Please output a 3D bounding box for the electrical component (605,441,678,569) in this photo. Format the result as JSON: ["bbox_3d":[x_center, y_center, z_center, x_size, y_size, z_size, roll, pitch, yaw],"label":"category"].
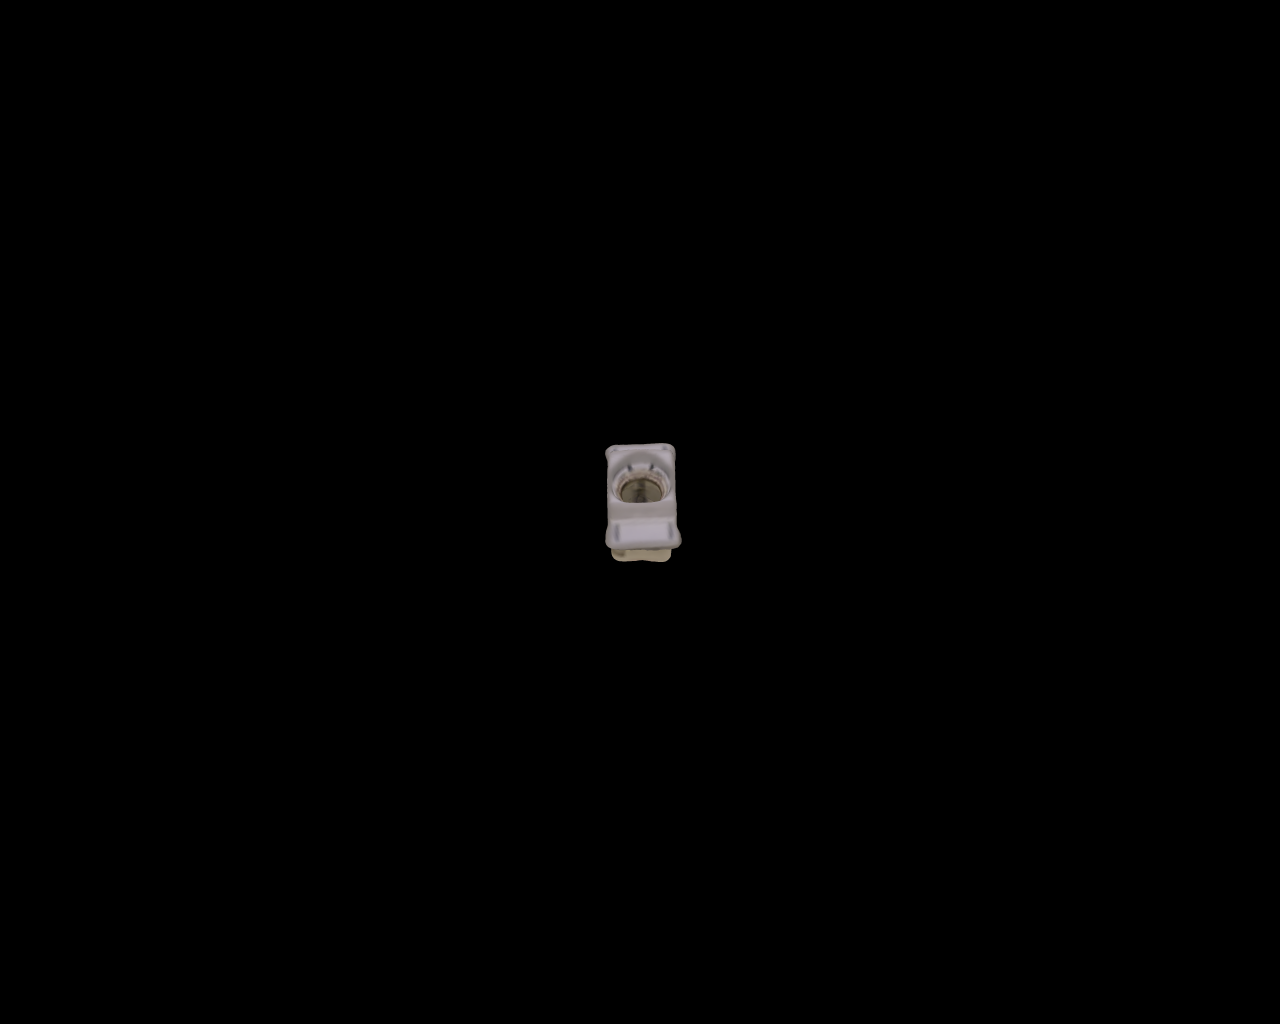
[{"bbox_3d":[0.001,-0.003,0.650,0.042,0.081,0.063,0,-39,0],"label":"electrical component"}]
